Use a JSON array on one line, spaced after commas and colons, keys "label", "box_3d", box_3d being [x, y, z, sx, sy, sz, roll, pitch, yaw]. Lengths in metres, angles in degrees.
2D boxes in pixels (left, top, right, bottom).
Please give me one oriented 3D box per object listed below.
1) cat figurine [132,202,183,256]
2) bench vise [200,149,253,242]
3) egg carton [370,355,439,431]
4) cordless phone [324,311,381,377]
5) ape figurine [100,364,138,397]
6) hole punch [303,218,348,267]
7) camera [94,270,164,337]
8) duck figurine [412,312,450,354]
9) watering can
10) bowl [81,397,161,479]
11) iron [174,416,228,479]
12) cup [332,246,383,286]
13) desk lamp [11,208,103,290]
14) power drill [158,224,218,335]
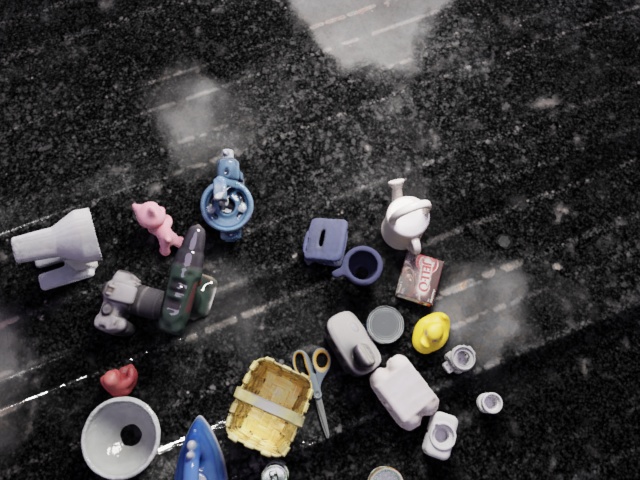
[{"label": "cat figurine", "box_3d": [-0.380, -0.036, 1.338, 0.067, 0.118, 0.127, -34, 77, -9]}, {"label": "bench vise", "box_3d": [-0.227, -0.117, 1.310, 0.121, 0.220, 0.207, -19, 75, -6]}, {"label": "egg carton", "box_3d": [0.184, 0.337, 1.266, 0.107, 0.069, 0.150, -37, 78, -10]}, {"label": "cordless phone", "box_3d": [0.073, 0.220, 1.238, 0.094, 0.185, 0.147, -34, 77, -9]}, {"label": "ape figurine", "box_3d": [-0.445, 0.307, 1.253, 0.078, 0.092, 0.076, 4, 74, 1]}, {"label": "hole punch", "box_3d": [0.012, 0.005, 1.346, 0.101, 0.091, 0.109, 10, 74, 2]}, {"label": "camera", "box_3d": [-0.420, 0.149, 1.293, 0.136, 0.101, 0.143, 14, 74, 3]}, {"label": "duck figurine", "box_3d": [0.257, 0.207, 1.296, 0.077, 0.086, 0.105, 39, 77, 10]}, {"label": "watering can", "box_3d": [0.195, -0.055, 1.313, 0.101, 0.194, 0.172, -37, 78, -10]}, {"label": "bowl", "box_3d": [-0.417, 0.423, 1.229, 0.167, 0.075, 0.167, 0, 74, -1]}, {"label": "iron", "box_3d": [-0.256, 0.496, 1.177, 0.118, 0.141, 0.258, -6, 74, -2]}, {"label": "cup", "box_3d": [0.083, 0.073, 1.326, 0.118, 0.095, 0.091, -17, 75, -6]}, {"label": "desk lamp", "box_3d": [-0.566, 0.023, 1.268, 0.203, 0.213, 0.118, -19, 75, -6]}, {"label": "power drill", "box_3d": [-0.284, 0.098, 1.254, 0.075, 0.208, 0.230, 13, 74, 3]}]
